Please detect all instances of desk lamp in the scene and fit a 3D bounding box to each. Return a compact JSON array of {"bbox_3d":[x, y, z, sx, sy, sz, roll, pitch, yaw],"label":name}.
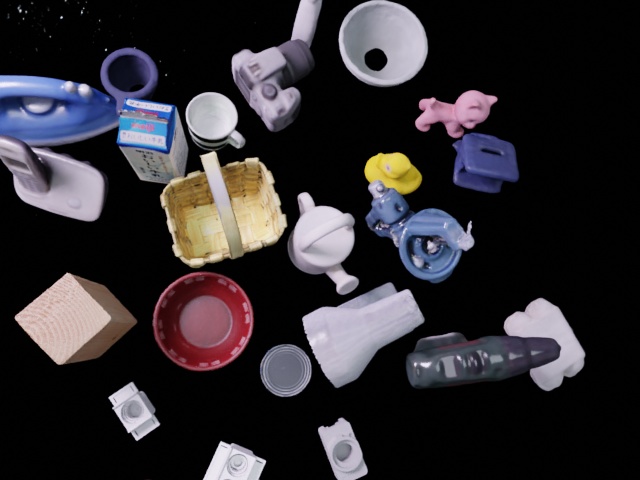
[{"bbox_3d":[0.070,0.139,0.914,0.203,0.213,0.118,-26,85,-12],"label":"desk lamp"}]

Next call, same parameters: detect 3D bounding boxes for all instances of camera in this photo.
[{"bbox_3d":[-0.069,-0.292,1.021,0.137,0.100,0.143,-34,87,-12],"label":"camera"}]

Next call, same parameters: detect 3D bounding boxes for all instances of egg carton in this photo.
[{"bbox_3d":[0.404,0.187,1.032,0.107,0.069,0.150,-29,86,-12],"label":"egg carton"}]

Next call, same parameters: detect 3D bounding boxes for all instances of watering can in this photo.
[{"bbox_3d":[0.011,0.002,0.937,0.173,0.194,0.101,44,77,0],"label":"watering can"}]

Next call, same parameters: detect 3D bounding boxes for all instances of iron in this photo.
[{"bbox_3d":[-0.448,-0.230,0.930,0.258,0.141,0.119,-4,81,-9],"label":"iron"}]

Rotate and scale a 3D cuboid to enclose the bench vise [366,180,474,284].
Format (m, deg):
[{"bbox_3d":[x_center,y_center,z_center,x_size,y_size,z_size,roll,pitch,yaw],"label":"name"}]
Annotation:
[{"bbox_3d":[0.159,-0.013,0.950,0.207,0.219,0.121,30,78,-3],"label":"bench vise"}]

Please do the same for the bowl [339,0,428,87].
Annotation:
[{"bbox_3d":[0.112,-0.355,1.072,0.167,0.074,0.167,1,81,-9],"label":"bowl"}]

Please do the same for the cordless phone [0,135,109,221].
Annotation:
[{"bbox_3d":[-0.416,-0.101,0.892,0.147,0.185,0.094,15,79,-6],"label":"cordless phone"}]

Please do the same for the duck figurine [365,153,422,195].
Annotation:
[{"bbox_3d":[0.139,-0.127,1.034,0.104,0.086,0.077,20,78,-5],"label":"duck figurine"}]

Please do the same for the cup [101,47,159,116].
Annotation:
[{"bbox_3d":[-0.320,-0.253,0.978,0.092,0.095,0.118,9,79,-7],"label":"cup"}]

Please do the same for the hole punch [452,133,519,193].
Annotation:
[{"bbox_3d":[0.307,-0.149,1.061,0.109,0.091,0.101,10,79,-7],"label":"hole punch"}]

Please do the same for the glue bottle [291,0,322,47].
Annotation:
[{"bbox_3d":[-0.018,-0.405,1.010,0.037,0.173,0.078,19,78,-5],"label":"glue bottle"}]

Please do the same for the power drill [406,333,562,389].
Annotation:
[{"bbox_3d":[0.240,0.192,0.935,0.230,0.208,0.075,-9,82,-10],"label":"power drill"}]

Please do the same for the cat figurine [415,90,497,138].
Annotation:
[{"bbox_3d":[0.254,-0.241,1.054,0.128,0.117,0.067,8,80,-7],"label":"cat figurine"}]
